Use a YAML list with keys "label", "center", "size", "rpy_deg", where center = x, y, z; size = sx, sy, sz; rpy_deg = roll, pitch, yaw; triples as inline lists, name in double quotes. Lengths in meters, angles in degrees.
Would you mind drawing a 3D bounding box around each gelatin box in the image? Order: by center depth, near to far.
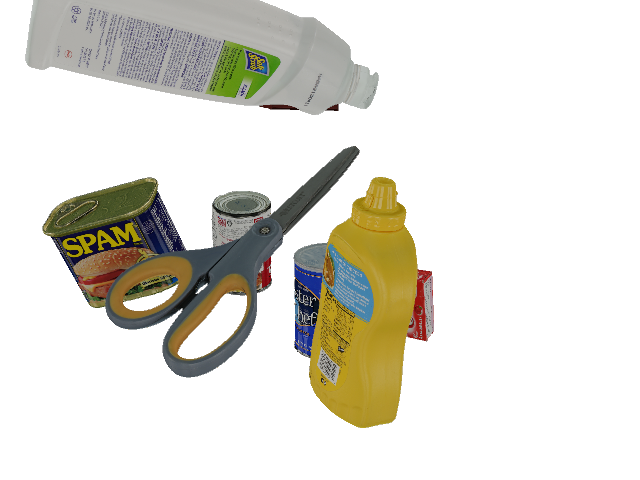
- label: "gelatin box"
  center: [0.103, 0.077, 1.336]
  size: [0.073, 0.089, 0.030]
  rpy_deg: [10, 31, 28]

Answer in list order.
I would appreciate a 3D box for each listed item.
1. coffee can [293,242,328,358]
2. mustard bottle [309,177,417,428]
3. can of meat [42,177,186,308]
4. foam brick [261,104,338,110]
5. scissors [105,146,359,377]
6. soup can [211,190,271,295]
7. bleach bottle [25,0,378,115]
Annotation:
- label: "coffee can"
  center: [0.013, 0.086, 1.520]
  size: [0.103, 0.140, 0.103]
  rpy_deg: [0, 20, 0]
- label: "mustard bottle"
  center: [0.035, 0.042, 0.832]
  size: [0.058, 0.192, 0.096]
  rpy_deg: [-5, 27, -26]
- label: "can of meat"
  center: [-0.171, 0.004, 0.911]
  size: [0.102, 0.084, 0.057]
  rpy_deg: [-14, 31, 15]
- label: "foam brick"
  center: [-0.024, -0.167, 1.149]
  size: [0.078, 0.051, 0.053]
  rpy_deg: [-1, 12, -19]
- label: "scissors"
  center: [-0.053, -0.001, 0.633]
  size: [0.096, 0.016, 0.201]
  rpy_deg: [12, 46, 17]
- label: "soup can"
  center: [-0.090, 0.002, 1.222]
  size: [0.068, 0.102, 0.068]
  rpy_deg: [1, 26, -1]
- label: "bleach bottle"
  center: [-0.082, -0.141, 0.784]
  size: [0.250, 0.068, 0.103]
  rpy_deg: [15, -34, -12]
